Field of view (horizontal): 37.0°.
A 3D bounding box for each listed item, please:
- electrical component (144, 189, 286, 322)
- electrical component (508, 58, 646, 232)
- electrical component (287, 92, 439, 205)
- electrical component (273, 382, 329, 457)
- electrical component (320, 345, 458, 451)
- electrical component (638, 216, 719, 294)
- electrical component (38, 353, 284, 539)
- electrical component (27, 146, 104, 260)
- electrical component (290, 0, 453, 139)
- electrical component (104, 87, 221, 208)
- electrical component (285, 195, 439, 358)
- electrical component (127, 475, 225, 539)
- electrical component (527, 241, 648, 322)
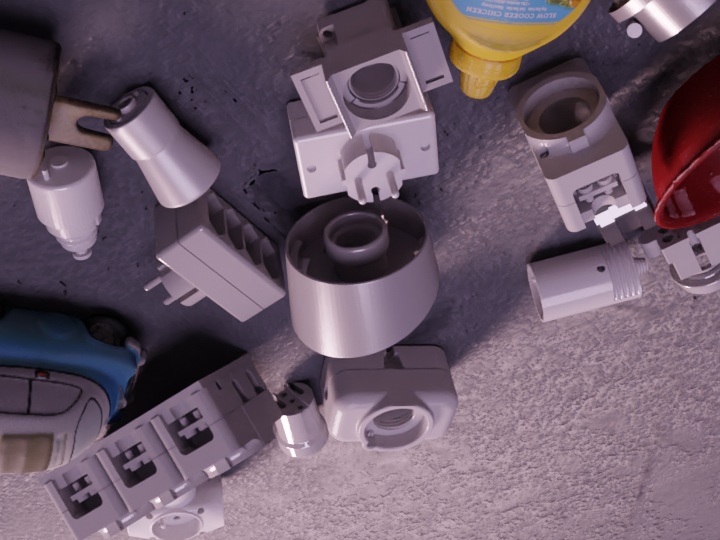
[{"bbox_3d":[-0.104,-0.002,0.690,0.076,0.047,0.083,-32,133,19],"label":"electrical component"},{"bbox_3d":[0.126,-0.078,0.636,0.050,0.089,0.055,-24,135,11],"label":"electrical component"},{"bbox_3d":[0.005,-0.066,0.631,0.083,0.075,0.047,-11,136,-2],"label":"electrical component"},{"bbox_3d":[-0.048,0.114,0.826,0.040,0.040,0.046,-13,130,0],"label":"electrical component"},{"bbox_3d":[0.022,0.096,0.808,0.095,0.059,0.053,1,134,-13],"label":"electrical component"},{"bbox_3d":[0.236,-0.016,0.756,0.066,0.048,0.055,-27,126,14],"label":"electrical component"},{"bbox_3d":[-0.138,0.130,0.773,0.150,0.089,0.061,-32,88,18],"label":"electrical component"},{"bbox_3d":[-0.173,-0.038,0.643,0.040,0.040,0.078,-7,135,-7],"label":"electrical component"},{"bbox_3d":[0.005,-0.114,0.591,0.081,0.063,0.042,-19,137,7],"label":"electrical component"},{"bbox_3d":[-0.116,-0.073,0.622,0.044,0.044,0.065,-26,129,13],"label":"electrical component"},{"bbox_3d":[0.000,0.000,0.681,0.099,0.099,0.064,-11,130,-2],"label":"electrical component"},{"bbox_3d":[-0.149,0.177,0.861,0.077,0.044,0.079,-4,135,-9],"label":"electrical component"},{"bbox_3d":[0.164,0.006,0.762,0.081,0.043,0.043,-15,136,2],"label":"electrical component"}]
